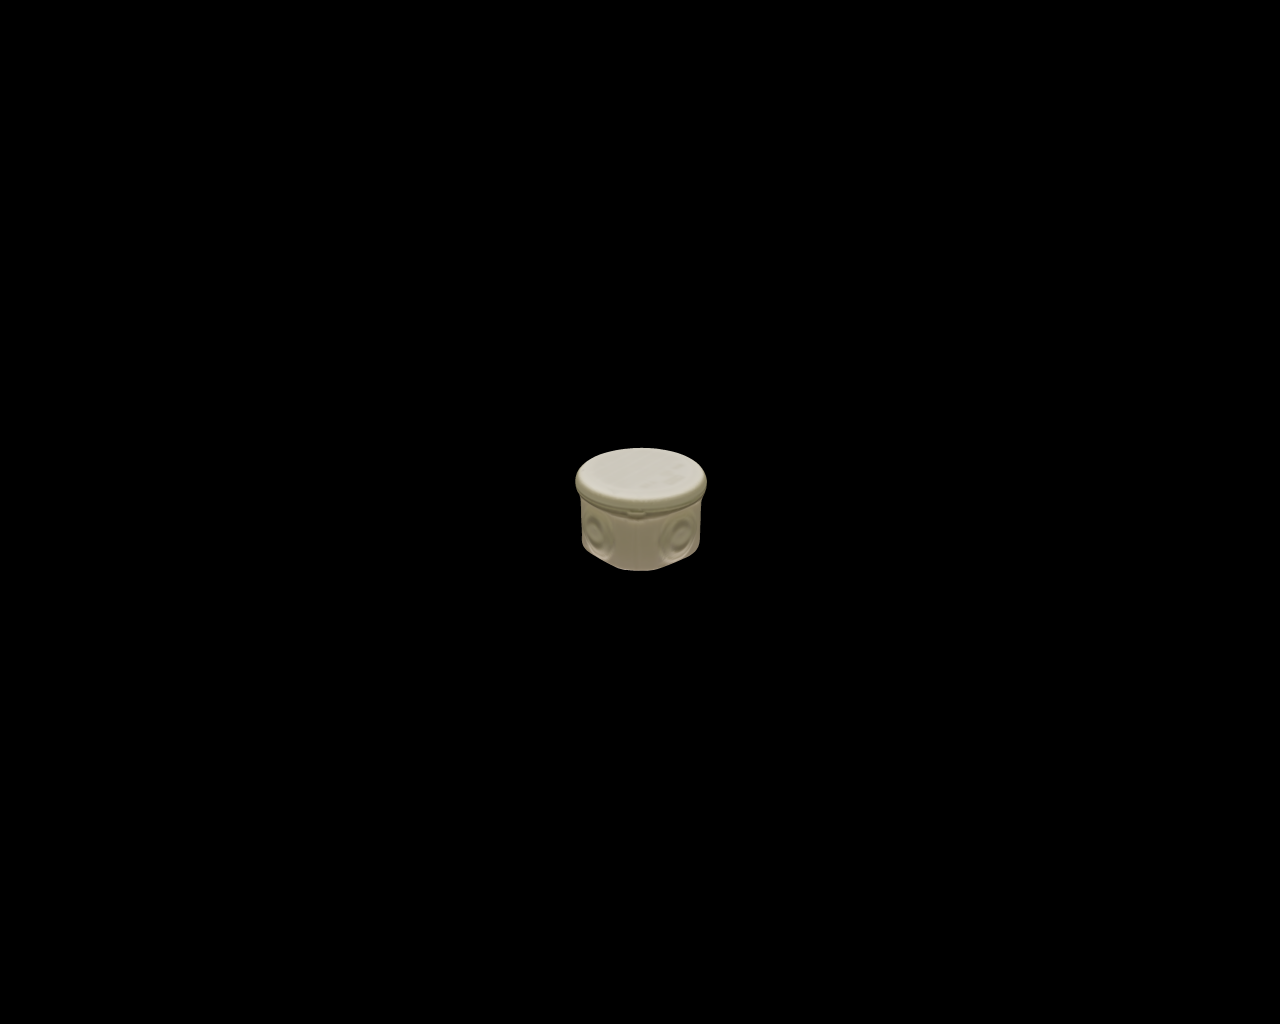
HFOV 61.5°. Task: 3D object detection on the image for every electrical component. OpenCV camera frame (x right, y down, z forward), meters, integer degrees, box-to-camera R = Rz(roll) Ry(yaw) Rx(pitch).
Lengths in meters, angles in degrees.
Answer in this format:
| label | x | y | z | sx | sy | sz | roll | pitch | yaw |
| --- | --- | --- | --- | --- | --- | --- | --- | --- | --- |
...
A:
| label | x | y | z | sx | sy | sz | roll | pitch | yaw |
| --- | --- | --- | --- | --- | --- | --- | --- | --- | --- |
| electrical component | 0.001 | -0.003 | 0.650 | 0.080 | 0.050 | 0.080 | 0 | 26 | 0 |
